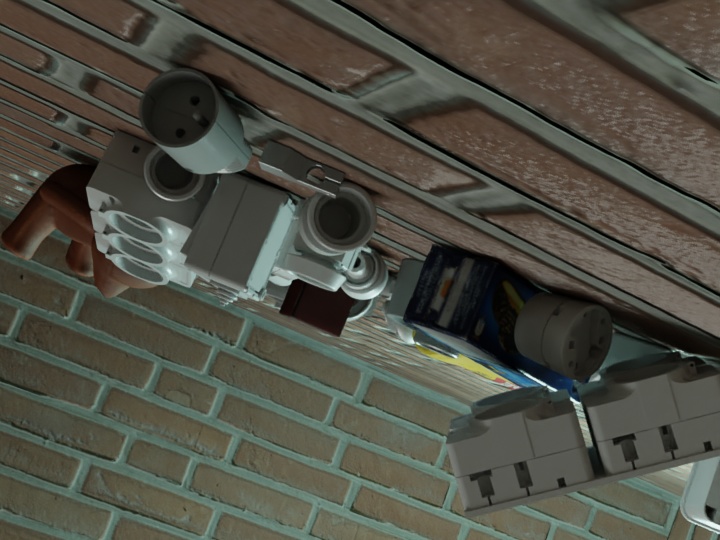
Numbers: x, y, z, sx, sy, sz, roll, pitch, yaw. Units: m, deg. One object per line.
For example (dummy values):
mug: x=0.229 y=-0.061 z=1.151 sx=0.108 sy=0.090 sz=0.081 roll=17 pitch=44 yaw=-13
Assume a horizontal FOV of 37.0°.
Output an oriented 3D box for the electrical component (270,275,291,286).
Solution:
electrical component: x=-0.080 y=-0.007 z=1.110 sx=0.043 sy=0.043 sz=0.081 roll=21 pitch=173 yaw=14

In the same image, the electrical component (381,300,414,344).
electrical component: x=0.046 y=0.047 z=1.131 sx=0.048 sy=0.048 sz=0.062 roll=27 pitch=179 yaw=-34

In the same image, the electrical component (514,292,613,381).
electrical component: x=0.143 y=0.045 z=0.761 sx=0.055 sy=0.055 sz=0.047 roll=29 pitch=174 yaw=-43

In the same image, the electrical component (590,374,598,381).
electrical component: x=0.227 y=0.098 z=0.979 sx=0.061 sy=0.035 sz=0.035 roll=24 pitch=173 yaw=-36

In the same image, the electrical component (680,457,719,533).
electrical component: x=0.294 y=0.144 z=0.796 sx=0.078 sy=0.113 sz=0.057 roll=22 pitch=170 yaw=1

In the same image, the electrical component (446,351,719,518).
electrical component: x=0.158 y=0.110 z=0.756 sx=0.186 sy=0.060 sz=0.105 roll=-16 pitch=180 yaw=8

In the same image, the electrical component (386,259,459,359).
electrical component: x=0.074 y=0.040 z=0.905 sx=0.108 sy=0.060 sz=0.108 roll=22 pitch=173 yaw=3

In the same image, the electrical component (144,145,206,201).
electrical component: x=-0.139 y=-0.073 z=0.800 sx=0.044 sy=0.044 sz=0.065 roll=24 pitch=178 yaw=-13

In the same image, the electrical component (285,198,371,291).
electrical component: x=-0.026 y=-0.017 z=0.805 sx=0.066 sy=0.055 sz=0.048 roll=20 pitch=173 yaw=16

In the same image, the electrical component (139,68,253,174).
electrical component: x=-0.087 y=-0.076 z=0.593 sx=0.043 sy=0.043 sz=0.081 roll=21 pitch=173 yaw=12

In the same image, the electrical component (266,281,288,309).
electrical component: x=-0.056 y=0.021 z=1.174 sx=0.096 sy=0.061 sz=0.062 roll=17 pitch=172 yaw=37

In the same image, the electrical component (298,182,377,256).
electrical component: x=-0.016 y=-0.032 z=0.700 sx=0.045 sy=0.045 sz=0.055 roll=23 pitch=174 yaw=-9

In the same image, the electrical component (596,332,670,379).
electrical component: x=0.218 y=0.100 z=0.848 sx=0.047 sy=0.075 sz=0.083 roll=18 pitch=172 yaw=31

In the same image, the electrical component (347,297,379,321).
electrical component: x=-0.018 y=0.021 z=1.073 sx=0.078 sy=0.058 sz=0.057 roll=24 pitch=176 yaw=-11

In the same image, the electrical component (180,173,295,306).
electrical component: x=-0.096 y=-0.020 z=0.827 sx=0.061 sy=0.096 sz=0.061 roll=21 pitch=173 yaw=9

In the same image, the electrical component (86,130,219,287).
electrical component: x=-0.173 y=-0.043 z=0.901 sx=0.089 sy=0.061 sz=0.150 roll=23 pitch=159 yaw=-2

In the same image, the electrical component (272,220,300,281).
electrical component: x=-0.082 y=-0.027 z=0.938 sx=0.077 sy=0.047 sz=0.066 roll=23 pitch=173 yaw=-9

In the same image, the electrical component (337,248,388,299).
electrical component: x=0.000 y=0.000 z=0.908 sx=0.043 sy=0.043 sz=0.062 roll=21 pitch=172 yaw=12
